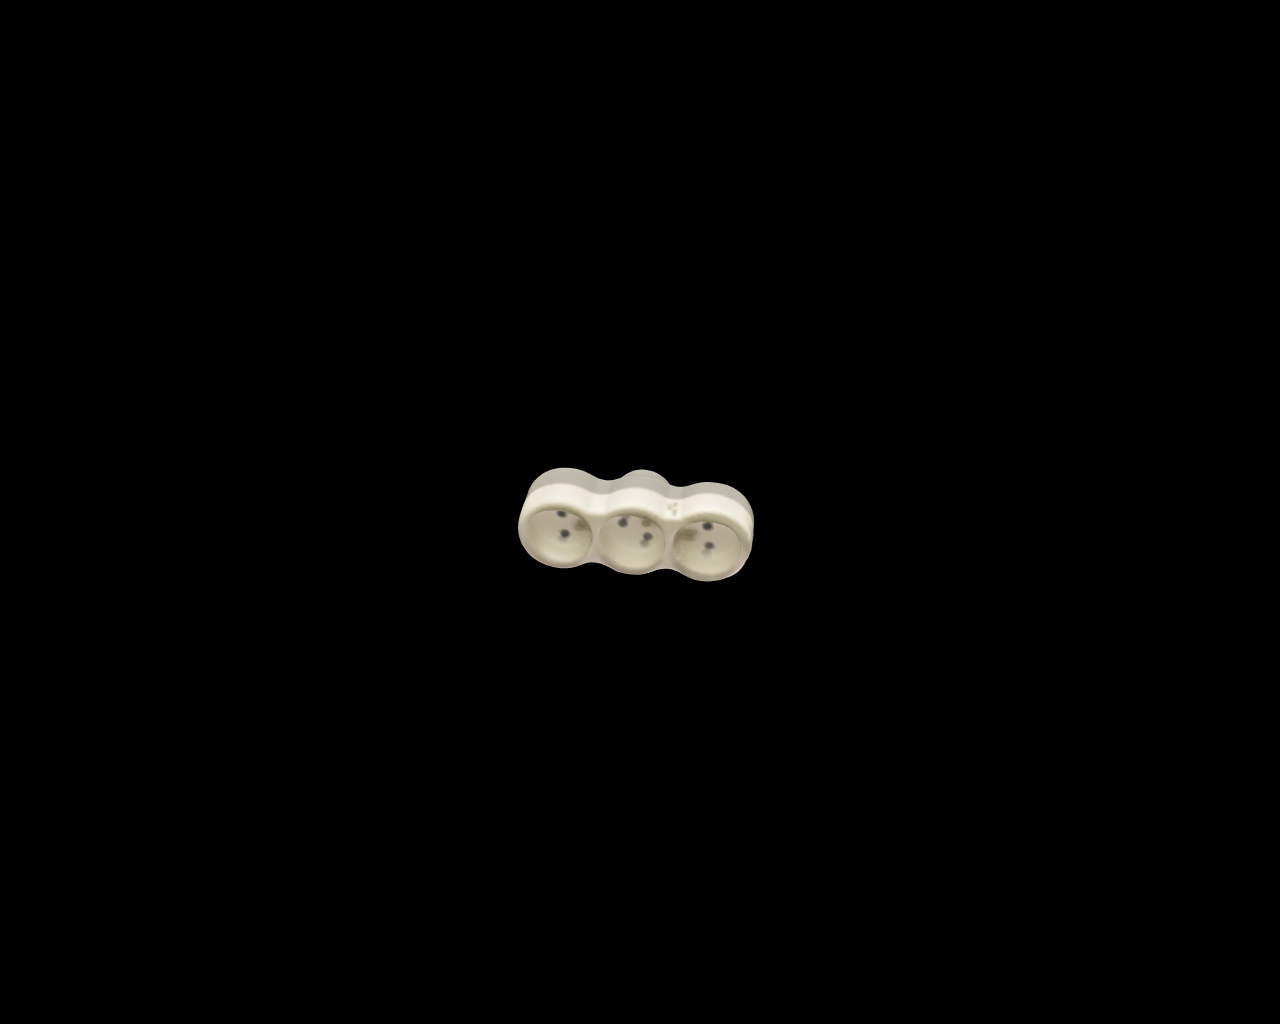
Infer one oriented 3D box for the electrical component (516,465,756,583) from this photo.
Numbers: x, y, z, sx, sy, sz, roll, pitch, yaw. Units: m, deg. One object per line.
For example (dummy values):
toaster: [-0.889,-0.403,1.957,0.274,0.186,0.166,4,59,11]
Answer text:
electrical component: [0.001,-0.003,0.650,0.138,0.052,0.074,5,36,7]
